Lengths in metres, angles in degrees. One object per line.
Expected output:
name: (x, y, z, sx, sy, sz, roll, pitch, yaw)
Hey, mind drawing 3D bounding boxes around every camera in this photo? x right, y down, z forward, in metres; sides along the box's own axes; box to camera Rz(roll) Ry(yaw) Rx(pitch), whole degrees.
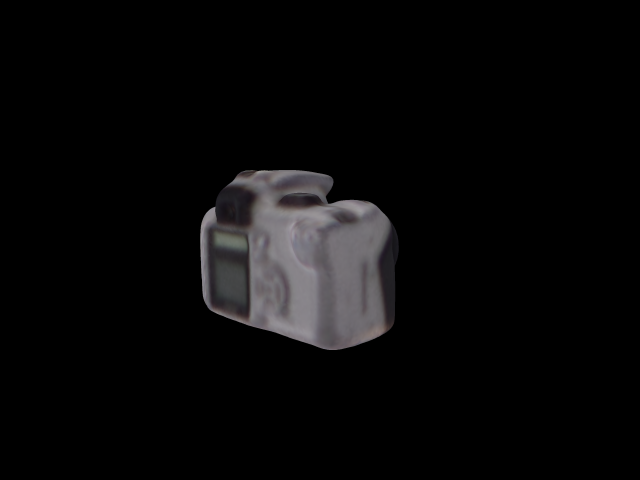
camera: (0.004, 0.001, 0.400, 0.137, 0.101, 0.142, -8, 11, -43)
